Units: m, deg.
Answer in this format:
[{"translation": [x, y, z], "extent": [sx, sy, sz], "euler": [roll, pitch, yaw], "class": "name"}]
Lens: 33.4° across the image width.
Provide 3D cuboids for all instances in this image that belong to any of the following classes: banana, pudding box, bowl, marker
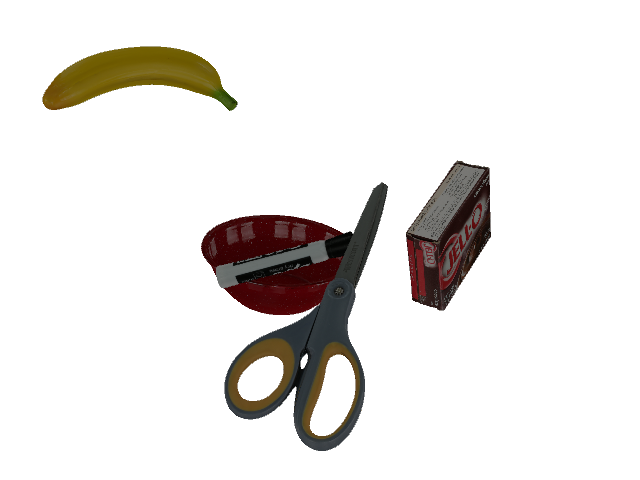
[{"translation": [-0.176, -0.158, 1.034], "extent": [0.197, 0.070, 0.037], "euler": [-5, -39, -29], "class": "banana"}, {"translation": [0.121, -0.006, 0.995], "extent": [0.039, 0.090, 0.113], "euler": [16, 50, 24], "class": "pudding box"}, {"translation": [-0.043, 0.031, 1.102], "extent": [0.162, 0.055, 0.162], "euler": [4, 27, -2], "class": "bowl"}, {"translation": [-0.025, 0.015, 0.867], "extent": [0.121, 0.020, 0.020], "euler": [-15, -2, 8], "class": "marker"}]

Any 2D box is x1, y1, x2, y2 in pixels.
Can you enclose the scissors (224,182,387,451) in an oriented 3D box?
[{"translation": [-0.007, 0.042, 0.688], "extent": [0.096, 0.201, 0.016], "euler": [-2, -37, 8], "class": "scissors"}]
